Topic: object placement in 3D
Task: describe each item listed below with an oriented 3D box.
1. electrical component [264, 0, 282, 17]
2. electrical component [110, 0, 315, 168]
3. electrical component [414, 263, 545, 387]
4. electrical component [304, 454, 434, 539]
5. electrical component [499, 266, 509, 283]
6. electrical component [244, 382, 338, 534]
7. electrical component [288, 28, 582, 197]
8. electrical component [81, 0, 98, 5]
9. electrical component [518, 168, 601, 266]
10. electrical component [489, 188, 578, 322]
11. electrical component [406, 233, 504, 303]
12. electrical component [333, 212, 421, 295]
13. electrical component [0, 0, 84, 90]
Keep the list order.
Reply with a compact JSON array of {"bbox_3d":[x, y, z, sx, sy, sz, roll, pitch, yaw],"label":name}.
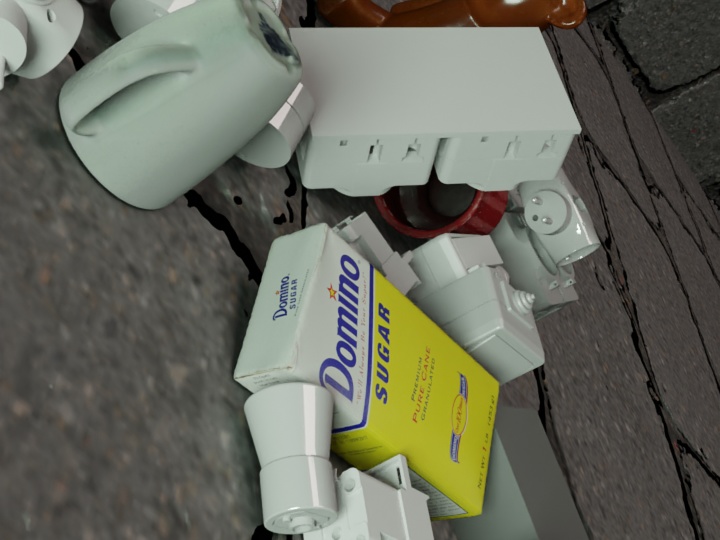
[{"bbox_3d":[-0.087,-0.179,0.703,0.078,0.058,0.057,62,26,5],"label":"electrical component"},{"bbox_3d":[-0.089,-0.105,0.618,0.138,0.052,0.073,46,55,-33],"label":"electrical component"},{"bbox_3d":[0.077,0.046,0.718,0.062,0.096,0.061,37,32,-42],"label":"electrical component"},{"bbox_3d":[0.004,0.131,0.534,0.064,0.042,0.081,37,31,-42],"label":"electrical component"},{"bbox_3d":[0.099,0.010,0.889,0.061,0.035,0.035,8,55,-59],"label":"electrical component"},{"bbox_3d":[-0.031,0.092,0.512,0.044,0.044,0.065,33,39,-47],"label":"electrical component"},{"bbox_3d":[0.046,-0.113,0.762,0.060,0.186,0.105,104,-21,-51],"label":"electrical component"},{"bbox_3d":[-0.142,-0.217,0.570,0.109,0.109,0.056,44,30,-33],"label":"electrical component"},{"bbox_3d":[0.165,-0.048,0.923,0.079,0.043,0.077,6,56,-63],"label":"electrical component"},{"bbox_3d":[0.125,-0.044,0.975,0.186,0.060,0.105,64,23,10],"label":"electrical component"},{"bbox_3d":[0.075,0.010,0.803,0.096,0.061,0.061,-1,63,-65],"label":"electrical component"},{"bbox_3d":[0.000,0.000,0.687,0.063,0.042,0.081,54,22,-4],"label":"electrical component"},{"bbox_3d":[-0.165,-0.112,0.474,0.077,0.044,0.079,36,32,-44],"label":"electrical component"}]
